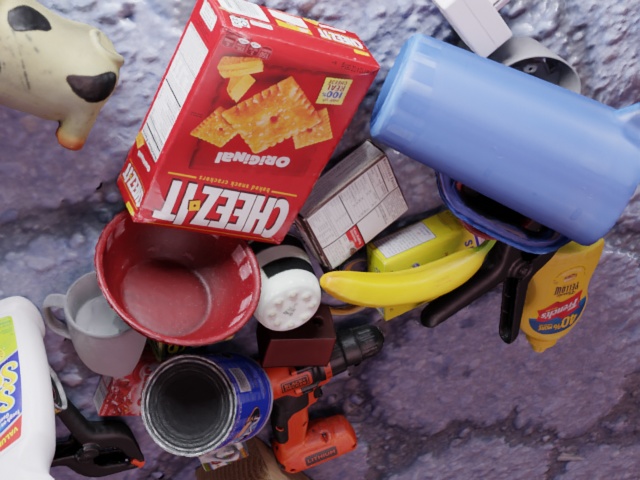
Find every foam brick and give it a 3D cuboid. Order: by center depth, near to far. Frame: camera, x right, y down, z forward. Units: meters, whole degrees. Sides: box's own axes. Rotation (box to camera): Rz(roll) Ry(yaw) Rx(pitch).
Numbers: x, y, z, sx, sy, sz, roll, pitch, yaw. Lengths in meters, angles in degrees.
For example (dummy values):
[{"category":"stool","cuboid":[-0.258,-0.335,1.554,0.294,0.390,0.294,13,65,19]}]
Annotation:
[{"category":"foam brick","cuboid":[-0.028,0.106,1.186,0.078,0.053,0.051,0,136,-15]}]

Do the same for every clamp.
[{"category":"clamp","cuboid":[-0.262,0.221,1.187,0.171,0.039,0.120,12,127,-41]},{"category":"clamp","cuboid":[0.208,0.029,1.196,0.164,0.036,0.210,6,120,-41]}]

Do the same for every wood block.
[{"category":"wood block","cuboid":[-0.059,0.342,1.367,0.091,0.090,0.206,-36,137,6]}]

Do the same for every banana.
[{"category":"banana","cuboid":[0.092,0.039,1.122,0.197,0.037,0.070,-15,127,-16]}]

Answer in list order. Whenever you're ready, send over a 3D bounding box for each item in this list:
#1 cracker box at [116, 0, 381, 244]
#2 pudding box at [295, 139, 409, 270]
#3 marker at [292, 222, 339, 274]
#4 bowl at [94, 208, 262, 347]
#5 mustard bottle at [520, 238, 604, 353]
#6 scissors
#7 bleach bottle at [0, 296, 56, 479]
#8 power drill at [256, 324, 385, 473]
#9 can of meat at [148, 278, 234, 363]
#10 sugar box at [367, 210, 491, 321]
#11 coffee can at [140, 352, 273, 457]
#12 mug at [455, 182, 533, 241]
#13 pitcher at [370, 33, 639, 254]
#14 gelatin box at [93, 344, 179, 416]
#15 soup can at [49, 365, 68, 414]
[{"category":"cracker box","cuboid":[-0.068,-0.103,0.973,0.163,0.072,0.214,9,124,-33]},{"category":"pudding box","cuboid":[0.030,-0.035,1.097,0.113,0.039,0.090,-40,136,-11]},{"category":"marker","cuboid":[-0.007,0.001,1.137,0.020,0.020,0.121,-31,137,1]},{"category":"bowl","cuboid":[-0.140,0.041,1.017,0.161,0.162,0.055,-2,148,-27]},{"category":"mustard bottle","cuboid":[0.288,0.069,1.326,0.096,0.058,0.192,-13,134,-18]},{"category":"scissors","cuboid":[0.087,0.054,1.236,0.201,0.016,0.096,0,129,-28]},{"category":"bleach bottle","cuboid":[-0.281,0.167,0.974,0.102,0.251,0.068,-25,136,-6]},{"category":"power drill","cuboid":[-0.003,0.189,1.283,0.184,0.057,0.187,-18,132,-8]},{"category":"can of meat","cuboid":[-0.137,0.070,1.104,0.083,0.057,0.102,-14,134,-19]},{"category":"sugar box","cuboid":[0.138,0.016,1.195,0.176,0.048,0.093,-21,136,-16]},{"category":"coffee can","cuboid":[-0.116,0.171,1.130,0.103,0.103,0.140,-37,169,7]},{"category":"mug","cuboid":[0.183,-0.063,1.119,0.093,0.081,0.117,39,96,-15]},{"category":"pitcher","cuboid":[0.171,-0.091,1.011,0.242,0.145,0.149,23,82,-5]},{"category":"gelatin box","cuboid":[-0.199,0.153,1.165,0.073,0.030,0.089,5,127,-31]},{"category":"soup can","cuboid":[-0.319,0.168,1.088,0.102,0.068,0.068,-30,136,0]}]
